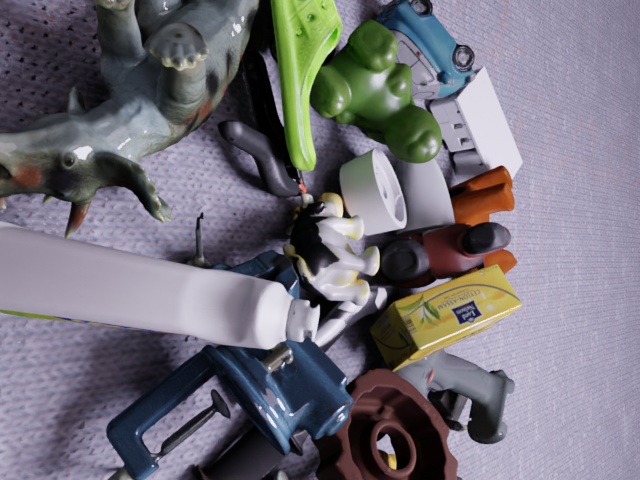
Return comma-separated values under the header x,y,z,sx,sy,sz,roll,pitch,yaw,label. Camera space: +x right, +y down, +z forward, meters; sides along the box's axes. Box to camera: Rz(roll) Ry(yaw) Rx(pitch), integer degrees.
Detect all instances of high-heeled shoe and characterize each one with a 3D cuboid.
x,y,z,sx,sy,sz,roll,pitch,yaw,label
0.011,0.119,0.643,0.248,0.086,0.145,5,91,-40,high-heeled shoe

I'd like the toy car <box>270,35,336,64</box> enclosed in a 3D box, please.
x,y,z,sx,sy,sz,roll,pitch,yaw,label
-0.031,-0.294,0.631,0.089,0.053,0.202,-22,101,-52,toy car

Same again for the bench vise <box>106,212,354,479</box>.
x,y,z,sx,sy,sz,roll,pitch,yaw,label
-0.097,0.121,0.490,0.240,0.128,0.224,-38,79,-21,bench vise

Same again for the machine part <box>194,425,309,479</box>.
x,y,z,sx,sy,sz,roll,pitch,yaw,label
-0.068,0.219,0.571,0.139,0.084,0.039,-39,137,-27,machine part

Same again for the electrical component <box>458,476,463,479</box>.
x,y,z,sx,sy,sz,roll,pitch,yaw,label
0.171,0.408,0.793,0.075,0.048,0.119,11,81,-41,electrical component

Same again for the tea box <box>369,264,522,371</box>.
x,y,z,sx,sy,sz,roll,pitch,yaw,label
0.161,0.100,0.699,0.170,0.098,0.068,-15,66,-25,tea box

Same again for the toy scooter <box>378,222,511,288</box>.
x,y,z,sx,sy,sz,roll,pitch,yaw,label
0.176,0.019,0.748,0.135,0.184,0.075,6,69,-63,toy scooter

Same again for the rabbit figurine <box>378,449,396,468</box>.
x,y,z,sx,sy,sz,roll,pitch,yaw,label
0.070,0.337,0.680,0.173,0.122,0.162,-40,105,-51,rabbit figurine

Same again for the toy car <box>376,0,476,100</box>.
x,y,z,sx,sy,sz,roll,pitch,yaw,label
0.133,-0.254,0.755,0.161,0.109,0.103,44,78,-22,toy car

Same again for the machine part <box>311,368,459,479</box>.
x,y,z,sx,sy,sz,roll,pitch,yaw,label
0.074,0.239,0.609,0.179,0.056,0.179,21,47,-24,machine part

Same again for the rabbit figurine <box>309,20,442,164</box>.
x,y,z,sx,sy,sz,roll,pitch,yaw,label
0.079,-0.159,0.675,0.170,0.121,0.159,49,9,3,rabbit figurine

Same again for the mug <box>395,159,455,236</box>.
x,y,z,sx,sy,sz,roll,pitch,yaw,label
0.132,-0.063,0.767,0.110,0.081,0.107,-4,81,-10,mug

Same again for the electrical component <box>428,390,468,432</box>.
x,y,z,sx,sy,sz,roll,pitch,yaw,label
0.214,0.248,0.841,0.102,0.045,0.078,-47,120,-33,electrical component

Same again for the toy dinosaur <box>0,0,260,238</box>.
x,y,z,sx,sy,sz,roll,pitch,yaw,label
-0.130,-0.166,0.491,0.131,0.192,0.405,25,51,-2,toy dinosaur

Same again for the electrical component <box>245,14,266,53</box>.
x,y,z,sx,sy,sz,roll,pitch,yaw,label
-0.090,-0.236,0.600,0.063,0.021,0.094,4,86,-43,electrical component

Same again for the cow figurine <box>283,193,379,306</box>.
x,y,z,sx,sy,sz,roll,pitch,yaw,label
-0.002,-0.001,0.608,0.098,0.167,0.068,7,121,-20,cow figurine

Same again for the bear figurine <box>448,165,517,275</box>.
x,y,z,sx,sy,sz,roll,pitch,yaw,label
0.265,0.003,0.846,0.195,0.132,0.120,62,27,-14,bear figurine

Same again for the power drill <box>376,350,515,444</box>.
x,y,z,sx,sy,sz,roll,pitch,yaw,label
0.169,0.211,0.761,0.207,0.086,0.232,31,60,-11,power drill
